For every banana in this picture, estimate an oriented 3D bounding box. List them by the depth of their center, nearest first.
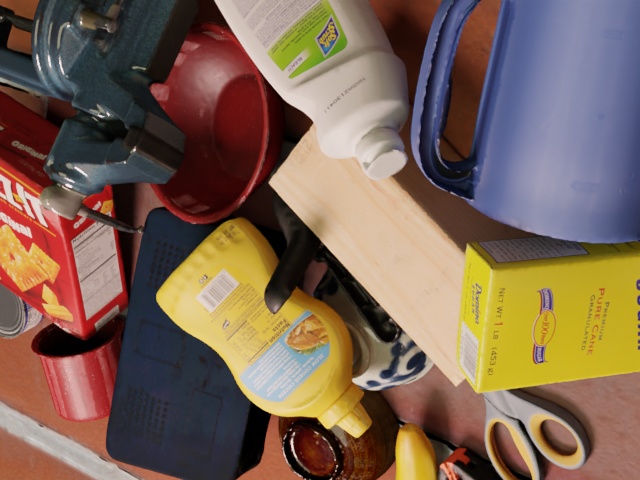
[{"bbox_3d":[0.064,0.238,0.931,0.198,0.069,0.037,-64,28,29],"label":"banana"}]

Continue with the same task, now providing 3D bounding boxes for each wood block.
[{"bbox_3d":[0.074,-0.008,0.795,0.206,0.090,0.090,47,129,9],"label":"wood block"}]

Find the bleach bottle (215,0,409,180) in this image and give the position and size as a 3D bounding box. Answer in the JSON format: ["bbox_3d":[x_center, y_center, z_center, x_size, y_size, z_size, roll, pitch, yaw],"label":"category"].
[{"bbox_3d":[-0.010,-0.140,0.742,0.103,0.068,0.251,-42,56,26],"label":"bleach bottle"}]

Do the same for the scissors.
[{"bbox_3d":[0.149,0.109,0.841,0.096,0.016,0.202,-12,103,37],"label":"scissors"}]

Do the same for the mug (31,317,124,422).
[{"bbox_3d":[-0.241,0.126,1.089,0.117,0.093,0.081,35,139,58],"label":"mug"}]

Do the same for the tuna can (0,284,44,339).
[{"bbox_3d":[-0.338,0.061,1.156,0.086,0.033,0.086,15,118,30],"label":"tuna can"}]

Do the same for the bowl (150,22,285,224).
[{"bbox_3d":[-0.079,-0.094,0.872,0.162,0.055,0.162,3,94,44],"label":"bowl"}]

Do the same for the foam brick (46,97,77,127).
[{"bbox_3d":[-0.213,-0.116,0.976,0.051,0.052,0.078,31,125,21],"label":"foam brick"}]

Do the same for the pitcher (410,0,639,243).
[{"bbox_3d":[0.158,-0.129,0.653,0.145,0.148,0.243,21,118,33],"label":"pitcher"}]

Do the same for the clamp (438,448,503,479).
[{"bbox_3d":[0.149,0.278,0.902,0.165,0.036,0.210,-31,89,40],"label":"clamp"}]

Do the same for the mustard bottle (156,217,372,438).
[{"bbox_3d":[-0.032,0.080,0.835,0.096,0.058,0.191,-45,86,11],"label":"mustard bottle"}]

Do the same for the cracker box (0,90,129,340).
[{"bbox_3d":[-0.270,-0.022,1.008,0.164,0.072,0.214,31,145,22],"label":"cracker box"}]

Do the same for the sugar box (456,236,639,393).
[{"bbox_3d":[0.179,0.043,0.697,0.048,0.176,0.093,-120,29,-61],"label":"sugar box"}]

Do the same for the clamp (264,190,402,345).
[{"bbox_3d":[-0.005,0.001,0.825,0.039,0.120,0.171,-43,51,31],"label":"clamp"}]
